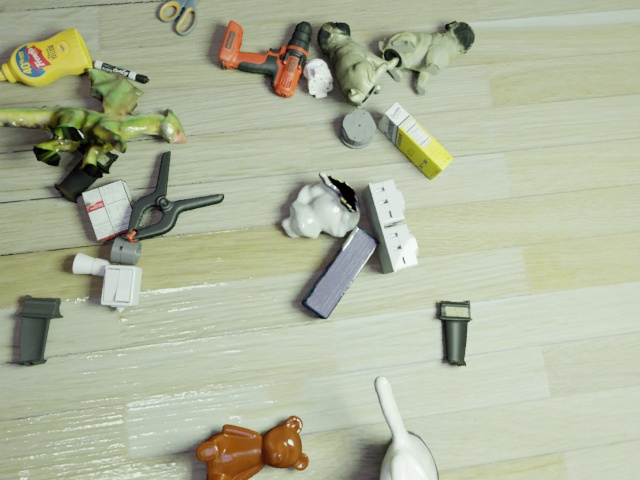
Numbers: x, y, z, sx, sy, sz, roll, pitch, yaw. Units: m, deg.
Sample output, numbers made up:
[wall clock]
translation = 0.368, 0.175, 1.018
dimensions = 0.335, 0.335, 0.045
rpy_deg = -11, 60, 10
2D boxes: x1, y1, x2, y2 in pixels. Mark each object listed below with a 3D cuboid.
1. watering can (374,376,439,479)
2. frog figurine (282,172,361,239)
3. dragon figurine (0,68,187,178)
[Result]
[watering can]
translation = 0.159, 0.416, 0.964
dimensions = 0.104, 0.350, 0.223
rpy_deg = -11, -9, 13
[frog figurine]
translation = 0.003, -0.056, 1.103
dimensions = 0.157, 0.137, 0.124
rpy_deg = -45, 2, 27
[dragon figurine]
translation = -0.484, -0.269, 1.073
dimensions = 0.409, 0.249, 0.119
rpy_deg = 19, -40, -11
